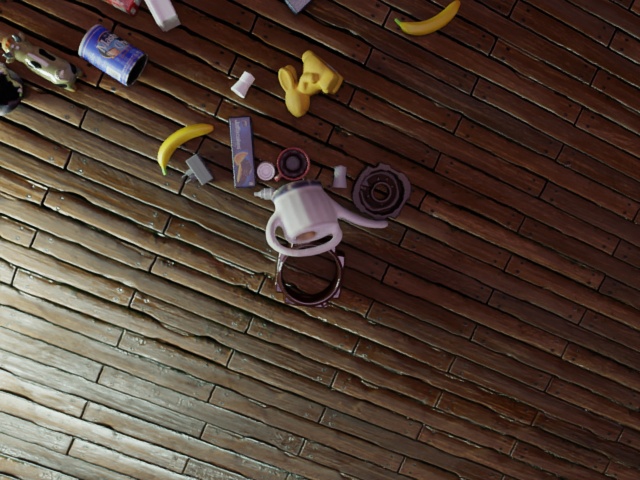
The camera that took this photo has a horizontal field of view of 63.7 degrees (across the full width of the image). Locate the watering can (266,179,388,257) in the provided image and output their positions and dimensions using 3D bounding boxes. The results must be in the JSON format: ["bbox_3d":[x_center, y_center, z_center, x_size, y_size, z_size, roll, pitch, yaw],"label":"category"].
[{"bbox_3d":[0.004,-0.074,1.469,0.349,0.102,0.228,-15,68,-17],"label":"watering can"}]

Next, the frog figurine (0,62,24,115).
[{"bbox_3d":[-0.879,-0.408,1.374,0.160,0.123,0.135,19,109,27],"label":"frog figurine"}]
